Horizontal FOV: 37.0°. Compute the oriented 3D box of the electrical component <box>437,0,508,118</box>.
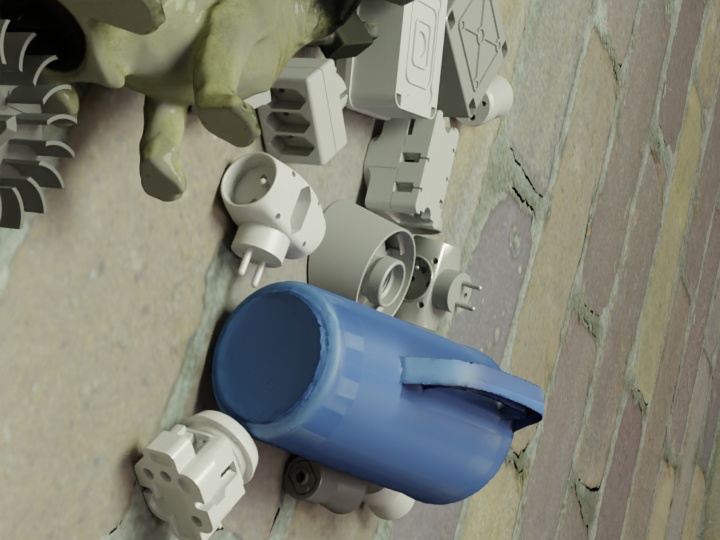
[{"bbox_3d":[0.082,-0.208,0.956,0.108,0.056,0.108,-60,144,-37],"label":"electrical component"}]

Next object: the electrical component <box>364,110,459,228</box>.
[{"bbox_3d":[0.040,-0.086,0.905,0.050,0.056,0.089,35,65,-58],"label":"electrical component"}]

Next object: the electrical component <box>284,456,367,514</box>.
[{"bbox_3d":[-0.029,0.167,0.849,0.065,0.044,0.044,29,70,-54],"label":"electrical component"}]

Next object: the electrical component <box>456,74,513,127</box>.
[{"bbox_3d":[0.118,-0.165,1.043,0.055,0.045,0.045,-30,122,-55],"label":"electrical component"}]

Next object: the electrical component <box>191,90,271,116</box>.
[{"bbox_3d":[-0.085,-0.131,0.682,0.081,0.042,0.063,-40,133,-51],"label":"electrical component"}]

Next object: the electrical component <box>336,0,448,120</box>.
[{"bbox_3d":[0.024,-0.179,0.855,0.078,0.057,0.113,4,92,-61],"label":"electrical component"}]

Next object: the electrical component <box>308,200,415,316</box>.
[{"bbox_3d":[0.000,0.000,0.867,0.099,0.064,0.099,-42,144,-42],"label":"electrical component"}]

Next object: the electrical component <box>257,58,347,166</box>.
[{"bbox_3d":[-0.034,-0.121,0.771,0.076,0.047,0.065,-50,139,-48],"label":"electrical component"}]

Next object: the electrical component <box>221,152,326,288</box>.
[{"bbox_3d":[-0.065,-0.027,0.739,0.077,0.043,0.079,49,54,-54],"label":"electrical component"}]

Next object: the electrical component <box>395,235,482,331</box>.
[{"bbox_3d":[0.071,0.016,0.948,0.044,0.079,0.077,21,87,-53],"label":"electrical component"}]

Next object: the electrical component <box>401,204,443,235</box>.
[{"bbox_3d":[0.055,-0.057,0.957,0.040,0.040,0.046,19,73,-61],"label":"electrical component"}]

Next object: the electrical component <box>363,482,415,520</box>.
[{"bbox_3d":[0.019,0.187,0.936,0.055,0.045,0.045,57,48,-49],"label":"electrical component"}]

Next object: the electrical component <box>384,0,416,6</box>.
[{"bbox_3d":[0.009,-0.258,0.763,0.109,0.056,0.108,13,83,-27],"label":"electrical component"}]

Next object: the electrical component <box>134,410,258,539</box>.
[{"bbox_3d":[-0.102,0.127,0.689,0.057,0.058,0.078,-46,134,-44],"label":"electrical component"}]
